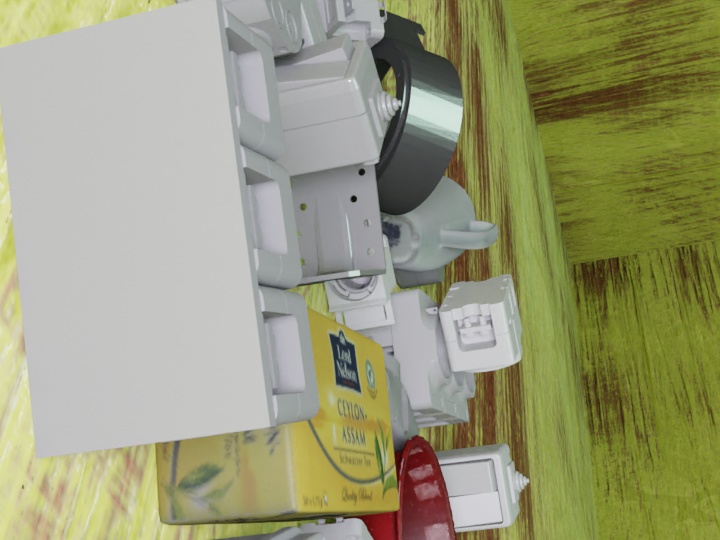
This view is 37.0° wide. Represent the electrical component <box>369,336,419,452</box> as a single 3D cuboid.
[{"bbox_3d":[0.010,0.085,0.750,0.077,0.043,0.079,62,23,-51],"label":"electrical component"}]

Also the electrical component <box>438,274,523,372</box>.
[{"bbox_3d":[0.096,0.044,0.834,0.089,0.050,0.055,-49,128,-72],"label":"electrical component"}]

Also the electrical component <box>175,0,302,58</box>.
[{"bbox_3d":[-0.067,-0.151,0.594,0.080,0.051,0.080,-10,90,-76],"label":"electrical component"}]

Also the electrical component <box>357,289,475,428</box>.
[{"bbox_3d":[0.047,0.075,0.861,0.150,0.062,0.089,36,46,-70],"label":"electrical component"}]

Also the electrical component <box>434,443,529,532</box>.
[{"bbox_3d":[0.091,0.181,0.890,0.061,0.096,0.061,3,78,-75],"label":"electrical component"}]

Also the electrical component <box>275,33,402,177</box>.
[{"bbox_3d":[-0.025,-0.096,0.628,0.061,0.096,0.061,-77,153,-56],"label":"electrical component"}]

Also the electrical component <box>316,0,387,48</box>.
[{"bbox_3d":[-0.020,-0.171,0.736,0.081,0.064,0.042,-26,-111,62],"label":"electrical component"}]

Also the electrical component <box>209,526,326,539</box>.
[{"bbox_3d":[-0.051,0.154,0.442,0.113,0.057,0.078,13,68,-74],"label":"electrical component"}]

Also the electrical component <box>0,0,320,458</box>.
[{"bbox_3d":[-0.073,-0.012,0.402,0.062,0.089,0.150,17,65,-74],"label":"electrical component"}]

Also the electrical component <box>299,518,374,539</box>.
[{"bbox_3d":[-0.013,0.177,0.605,0.081,0.042,0.063,66,20,-46],"label":"electrical component"}]

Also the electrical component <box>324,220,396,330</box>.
[{"bbox_3d":[0.000,0.000,0.770,0.064,0.042,0.081,-32,112,-76],"label":"electrical component"}]

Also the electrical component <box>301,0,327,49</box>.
[{"bbox_3d":[-0.053,-0.176,0.670,0.075,0.047,0.083,-76,152,-58],"label":"electrical component"}]

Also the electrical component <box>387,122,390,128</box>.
[{"bbox_3d":[0.014,-0.093,0.875,0.055,0.047,0.055,-10,90,-75],"label":"electrical component"}]

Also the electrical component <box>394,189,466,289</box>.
[{"bbox_3d":[0.062,-0.056,0.978,0.052,0.074,0.138,-11,91,-76],"label":"electrical component"}]
